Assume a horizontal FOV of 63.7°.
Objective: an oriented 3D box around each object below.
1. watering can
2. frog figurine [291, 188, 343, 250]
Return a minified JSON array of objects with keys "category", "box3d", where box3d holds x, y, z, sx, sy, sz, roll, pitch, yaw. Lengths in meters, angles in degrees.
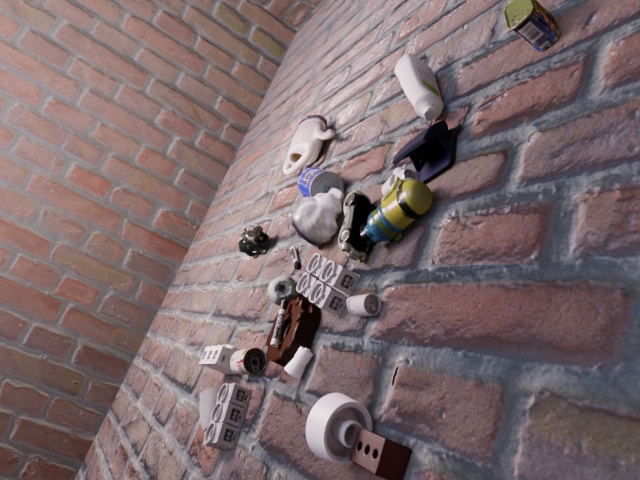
[{"category":"watering can","box3d":[-0.026,-0.356,1.826,0.342,0.103,0.229,-32,34,49]},{"category":"frog figurine","box3d":[0.004,-0.070,1.401,0.158,0.121,0.140,-46,57,12]}]
